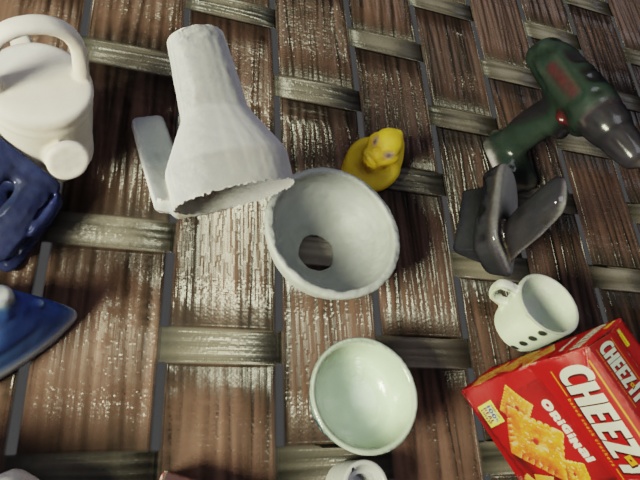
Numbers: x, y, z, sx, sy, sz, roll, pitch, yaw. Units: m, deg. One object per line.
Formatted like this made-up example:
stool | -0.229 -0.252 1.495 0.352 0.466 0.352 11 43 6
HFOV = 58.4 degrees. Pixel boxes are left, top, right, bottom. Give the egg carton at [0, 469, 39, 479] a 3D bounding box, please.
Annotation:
egg carton | -0.248 0.268 0.453 0.107 0.069 0.150 -29 79 -31

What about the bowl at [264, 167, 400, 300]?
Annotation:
bowl | 0.006 0.002 0.683 0.168 0.074 0.167 9 63 -18

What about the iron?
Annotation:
iron | -0.337 0.073 0.468 0.259 0.141 0.118 -13 71 -27

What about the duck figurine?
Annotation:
duck figurine | 0.083 -0.118 0.766 0.077 0.086 0.105 47 58 4

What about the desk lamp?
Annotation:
desk lamp | -0.123 -0.100 0.597 0.118 0.213 0.203 -14 72 -27

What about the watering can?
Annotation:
watering can | -0.272 -0.139 0.566 0.173 0.193 0.101 45 58 3

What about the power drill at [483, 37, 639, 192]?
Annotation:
power drill | 0.334 -0.157 0.816 0.076 0.208 0.229 -9 69 -25

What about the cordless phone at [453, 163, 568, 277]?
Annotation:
cordless phone | 0.264 -0.048 0.747 0.094 0.184 0.147 19 60 -12

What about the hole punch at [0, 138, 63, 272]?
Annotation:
hole punch | -0.317 -0.040 0.560 0.101 0.091 0.109 27 59 -8
